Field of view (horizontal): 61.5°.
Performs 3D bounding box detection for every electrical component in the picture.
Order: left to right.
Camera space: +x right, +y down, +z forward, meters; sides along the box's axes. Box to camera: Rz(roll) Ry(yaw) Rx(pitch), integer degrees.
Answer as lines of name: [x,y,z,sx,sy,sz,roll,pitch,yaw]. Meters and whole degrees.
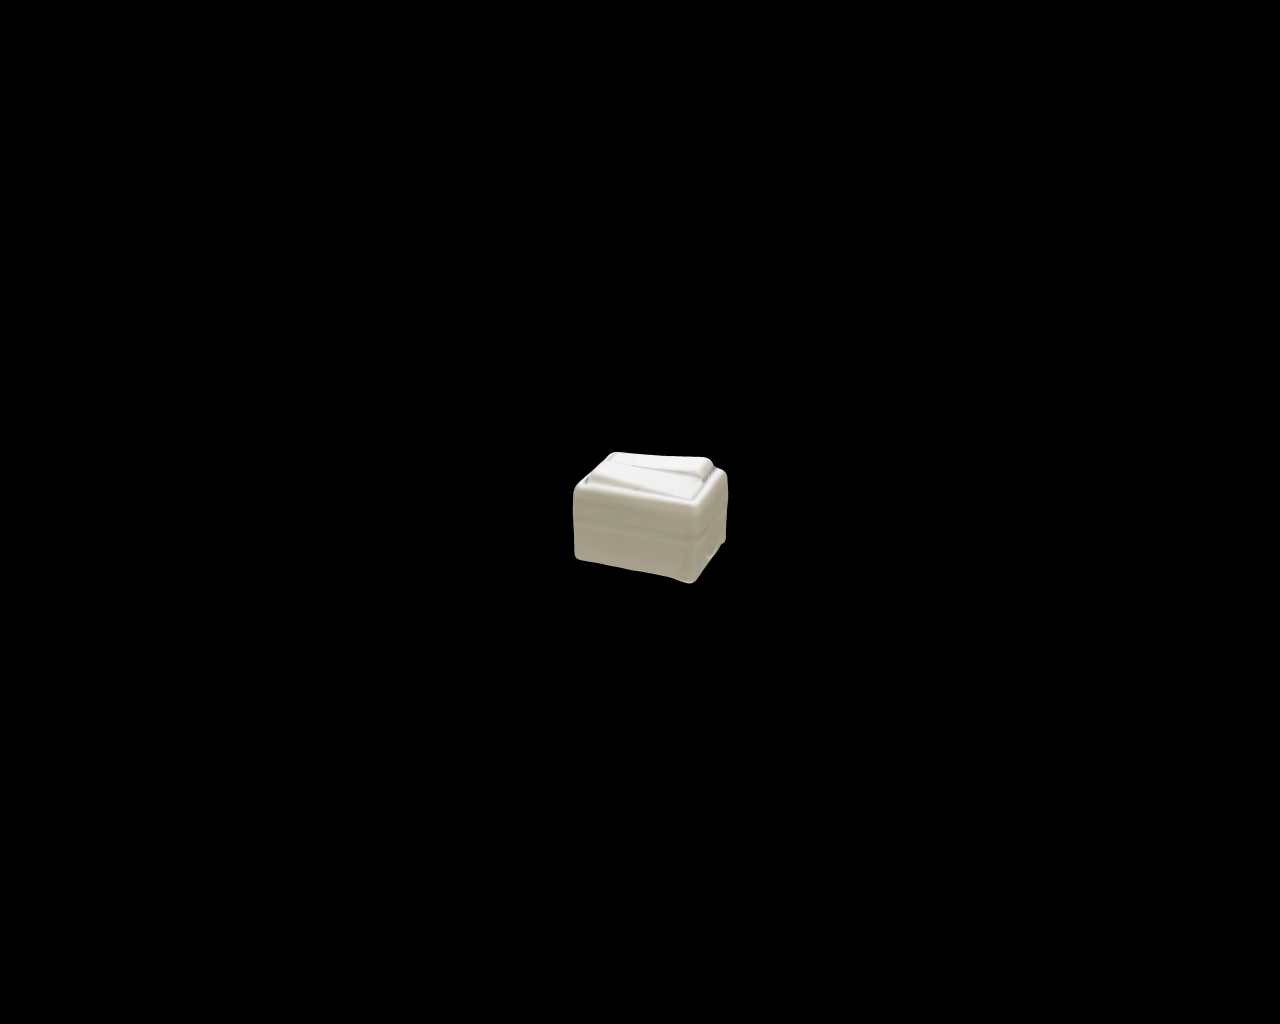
electrical component: [0.001,-0.003,0.650,0.096,0.061,0.062,10,28,20]
